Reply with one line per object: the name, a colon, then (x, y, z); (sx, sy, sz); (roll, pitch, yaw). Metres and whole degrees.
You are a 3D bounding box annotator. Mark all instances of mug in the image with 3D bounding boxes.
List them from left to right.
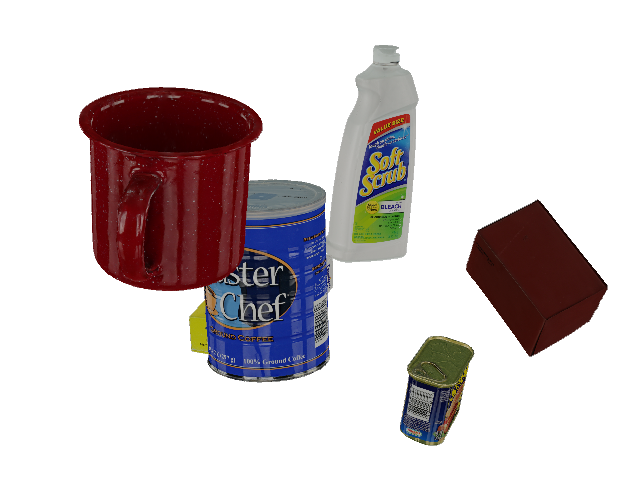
mug: (-0.080, -0.021, 0.551); (0.093, 0.081, 0.117); (7, 28, 3)

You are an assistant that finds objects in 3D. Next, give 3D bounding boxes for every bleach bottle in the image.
bleach bottle: (0.062, -0.103, 1.261); (0.102, 0.251, 0.068); (-4, 20, -20)

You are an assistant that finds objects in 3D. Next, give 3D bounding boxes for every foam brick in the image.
foam brick: (0.140, 0.024, 0.698); (0.051, 0.078, 0.053); (-25, -27, -16)

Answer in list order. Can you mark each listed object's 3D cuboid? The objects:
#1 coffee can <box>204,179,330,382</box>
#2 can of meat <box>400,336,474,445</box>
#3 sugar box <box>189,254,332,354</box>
coffee can: (-0.045, 0.030, 0.865); (0.103, 0.140, 0.103); (-2, 16, 0)
can of meat: (0.129, 0.169, 1.200); (0.057, 0.084, 0.102); (16, 26, 18)
sugar box: (-0.056, 0.060, 1.082); (0.093, 0.048, 0.176); (6, 26, 16)
